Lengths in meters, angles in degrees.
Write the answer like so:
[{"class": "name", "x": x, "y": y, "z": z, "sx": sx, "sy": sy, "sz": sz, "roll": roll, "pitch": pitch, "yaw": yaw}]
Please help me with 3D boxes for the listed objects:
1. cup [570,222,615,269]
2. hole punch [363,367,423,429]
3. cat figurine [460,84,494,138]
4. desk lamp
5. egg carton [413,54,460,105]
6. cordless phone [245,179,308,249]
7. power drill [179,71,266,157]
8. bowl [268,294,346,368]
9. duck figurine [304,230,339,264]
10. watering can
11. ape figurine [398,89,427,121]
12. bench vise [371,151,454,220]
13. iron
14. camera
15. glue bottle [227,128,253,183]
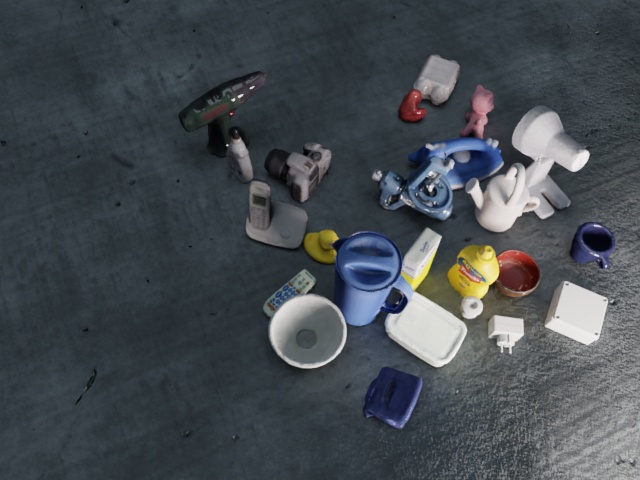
[{"class": "cup", "x": 0.645, "y": 0.028, "z": 1.366, "sx": 0.092, "sy": 0.095, "sz": 0.117, "roll": -10, "pitch": 63, "yaw": -8}, {"class": "hole punch", "x": 0.149, "y": 0.325, "z": 1.186, "sx": 0.101, "sy": 0.091, "sz": 0.109, "roll": 24, "pitch": 64, "yaw": 10}, {"class": "cat figurine", "x": 0.430, "y": -0.349, "z": 1.539, "sx": 0.067, "sy": 0.118, "sz": 0.128, "roll": 16, "pitch": 63, "yaw": 6}, {"class": "desk lamp", "x": 0.560, "y": -0.197, "z": 1.412, "sx": 0.118, "sy": 0.213, "sz": 0.203, "roll": -27, "pitch": 67, "yaw": -16}, {"class": "egg carton", "x": 0.330, "y": -0.453, "z": 1.616, "sx": 0.107, "sy": 0.069, "sz": 0.150, "roll": 22, "pitch": 63, "yaw": 9}, {"class": "cordless phone", "x": -0.101, "y": -0.065, "z": 1.324, "sx": 0.147, "sy": 0.185, "sz": 0.094, "roll": 12, "pitch": 62, "yaw": 4}, {"class": "power drill", "x": -0.234, "y": -0.309, "z": 1.431, "sx": 0.230, "sy": 0.208, "sz": 0.075, "roll": -28, "pitch": 67, "yaw": -16}, {"class": "bowl", "x": -0.027, "y": 0.206, "z": 1.248, "sx": 0.167, "sy": 0.075, "sz": 0.167, "roll": 1, "pitch": 62, "yaw": -2}, {"class": "duck figurine", "x": 0.012, "y": 0.005, "z": 1.349, "sx": 0.104, "sy": 0.086, "sz": 0.077, "roll": 22, "pitch": 63, "yaw": 8}, {"class": "watering can", "x": 0.438, "y": -0.107, "z": 1.370, "sx": 0.173, "sy": 0.194, "sz": 0.101, "roll": -9, "pitch": 63, "yaw": -8}, {"class": "ape figurine", "x": 0.252, "y": -0.372, "z": 1.557, "sx": 0.076, "sy": 0.092, "sz": 0.077, "roll": -17, "pitch": 64, "yaw": -12}, {"class": "bench vise", "x": 0.227, "y": -0.130, "z": 1.356, "sx": 0.207, "sy": 0.220, "sz": 0.121, "roll": 2, "pitch": 62, "yaw": -2}, {"class": "iron", "x": 0.363, "y": -0.216, "z": 1.453, "sx": 0.258, "sy": 0.141, "sz": 0.118, "roll": -10, "pitch": 63, "yaw": -8}, {"class": "camera", "x": -0.060, "y": -0.193, "z": 1.441, "sx": 0.136, "sy": 0.101, "sz": 0.143, "roll": 28, "pitch": 64, "yaw": 11}, {"class": "glue bottle", "x": -0.200, "y": -0.214, "z": 1.403, "sx": 0.037, "sy": 0.173, "sz": 0.078, "roll": -37, "pitch": 70, "yaw": -19}]
